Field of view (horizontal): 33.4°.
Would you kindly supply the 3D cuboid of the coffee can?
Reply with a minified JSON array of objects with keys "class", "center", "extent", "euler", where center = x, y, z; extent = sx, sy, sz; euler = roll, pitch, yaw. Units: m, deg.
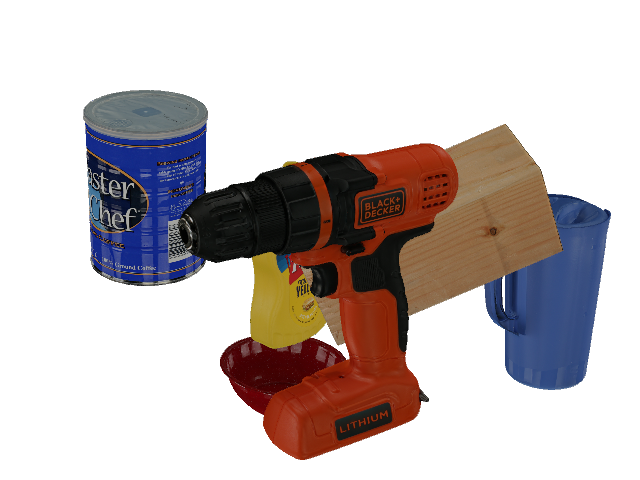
[{"class":"coffee can","center":[-0.148,-0.046,0.916],"extent":[0.103,0.140,0.103],"euler":[3,27,-2]}]

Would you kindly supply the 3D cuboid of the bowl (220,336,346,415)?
[{"class":"bowl","center":[-0.046,0.176,1.339],"extent":[0.162,0.055,0.162],"euler":[3,22,-2]}]

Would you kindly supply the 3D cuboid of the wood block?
[{"class":"wood block","center":[0.086,-0.005,0.906],"extent":[0.206,0.091,0.090],"euler":[-23,33,2]}]

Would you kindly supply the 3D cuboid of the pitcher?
[{"class":"pitcher","center":[0.293,0.070,1.395],"extent":[0.149,0.243,0.144],"euler":[5,21,14]}]

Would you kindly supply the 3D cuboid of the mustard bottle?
[{"class":"mustard bottle","center":[-0.031,0.011,1.111],"extent":[0.058,0.192,0.096],"euler":[21,30,38]}]

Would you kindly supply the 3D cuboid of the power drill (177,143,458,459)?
[{"class":"power drill","center":[0.002,0.039,0.659],"extent":[0.184,0.188,0.057],"euler":[-13,29,-27]}]
